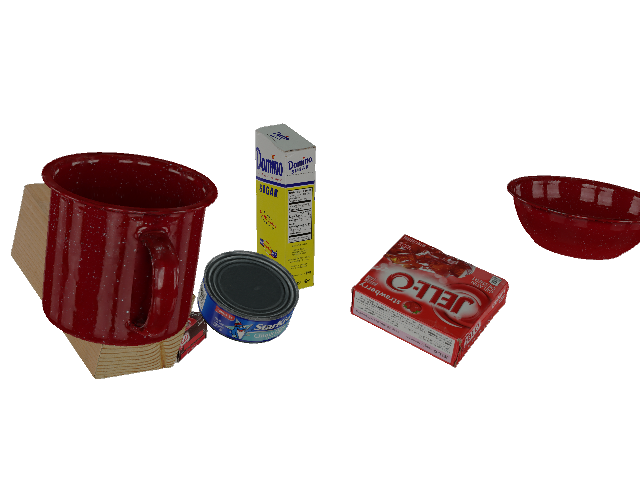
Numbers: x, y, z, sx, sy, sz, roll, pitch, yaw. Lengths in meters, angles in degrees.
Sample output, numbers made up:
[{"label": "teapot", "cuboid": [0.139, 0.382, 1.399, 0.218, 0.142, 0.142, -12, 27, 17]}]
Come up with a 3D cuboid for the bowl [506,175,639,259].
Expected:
[{"label": "bowl", "cuboid": [0.270, -0.021, 1.106, 0.162, 0.055, 0.162, 5, 18, -2]}]

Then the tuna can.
[{"label": "tuna can", "cuboid": [-0.064, 0.050, 0.937, 0.086, 0.034, 0.086, 13, 38, -10]}]

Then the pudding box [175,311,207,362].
[{"label": "pudding box", "cuboid": [-0.207, 0.113, 1.301, 0.114, 0.039, 0.090, 2, 14, 16]}]

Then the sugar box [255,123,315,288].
[{"label": "sugar box", "cuboid": [-0.042, -0.038, 1.246, 0.048, 0.176, 0.093, -13, 27, -22]}]

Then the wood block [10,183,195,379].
[{"label": "wood block", "cuboid": [-0.220, 0.033, 1.058, 0.090, 0.091, 0.206, -4, 36, -40]}]

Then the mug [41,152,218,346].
[{"label": "mug", "cuboid": [-0.101, 0.009, 0.571, 0.093, 0.081, 0.117, -2, 24, -31]}]

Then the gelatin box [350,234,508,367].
[{"label": "gelatin box", "cuboid": [0.077, 0.040, 0.759, 0.089, 0.030, 0.073, 26, 46, 24]}]
